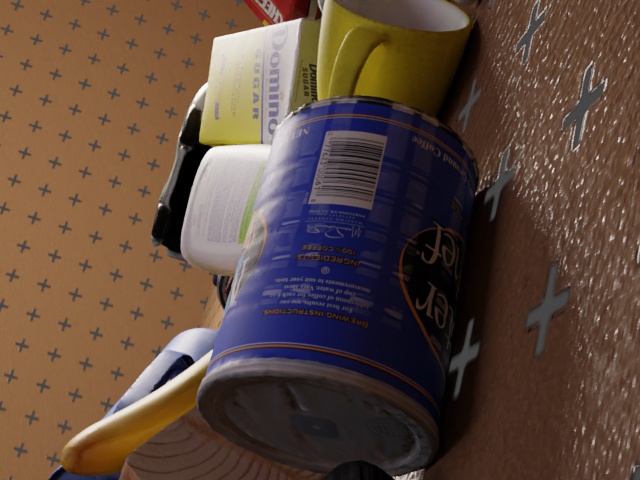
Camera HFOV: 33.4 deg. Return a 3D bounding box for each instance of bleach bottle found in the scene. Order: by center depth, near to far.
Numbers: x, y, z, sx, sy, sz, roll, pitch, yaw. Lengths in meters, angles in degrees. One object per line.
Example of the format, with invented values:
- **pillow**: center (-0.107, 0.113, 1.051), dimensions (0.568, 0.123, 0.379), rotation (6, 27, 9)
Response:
- **bleach bottle**: center (-0.028, -0.012, 0.706), dimensions (0.251, 0.068, 0.102), rotation (-163, 86, -69)

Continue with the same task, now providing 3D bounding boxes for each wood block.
- **wood block**: center (-0.072, 0.179, 0.654), dimensions (0.090, 0.091, 0.206), rotation (-33, -17, -33)

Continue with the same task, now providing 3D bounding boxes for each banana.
- **banana**: center (-0.080, 0.093, 0.662), dimensions (0.197, 0.037, 0.070), rotation (-36, -33, -34)

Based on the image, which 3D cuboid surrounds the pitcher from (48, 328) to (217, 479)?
- **pitcher**: center (-0.144, 0.181, 1.009), dimensions (0.149, 0.145, 0.242), rotation (-33, 14, 32)

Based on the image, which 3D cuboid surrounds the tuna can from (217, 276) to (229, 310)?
- **tuna can**: center (-0.050, 0.039, 0.963), dimensions (0.034, 0.086, 0.086), rotation (-94, 23, -67)

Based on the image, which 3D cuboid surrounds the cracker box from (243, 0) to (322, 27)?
- **cracker box**: center (0.034, -0.266, 0.833), dimensions (0.164, 0.072, 0.214), rotation (-33, -11, -25)

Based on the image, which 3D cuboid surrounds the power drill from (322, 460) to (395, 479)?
- **power drill**: center (-0.010, 0.198, 0.396), dimensions (0.184, 0.057, 0.188), rotation (-85, 15, -60)

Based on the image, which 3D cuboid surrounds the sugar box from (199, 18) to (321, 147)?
- **sugar box**: center (-0.040, -0.116, 0.827), dimensions (0.176, 0.048, 0.093), rotation (-170, 88, -66)

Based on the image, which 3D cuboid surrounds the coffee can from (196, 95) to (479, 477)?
- **coffee can**: center (0.012, 0.022, 0.478), dimensions (0.103, 0.102, 0.140), rotation (119, 167, -58)

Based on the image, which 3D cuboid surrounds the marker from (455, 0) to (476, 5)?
- **marker**: center (0.103, -0.180, 0.604), dimensions (0.121, 0.020, 0.020), rotation (119, 167, -57)

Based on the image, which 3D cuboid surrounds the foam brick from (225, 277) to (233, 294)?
- **foam brick**: center (-0.032, 0.025, 0.896), dimensions (0.051, 0.078, 0.053), rotation (120, 167, -64)
